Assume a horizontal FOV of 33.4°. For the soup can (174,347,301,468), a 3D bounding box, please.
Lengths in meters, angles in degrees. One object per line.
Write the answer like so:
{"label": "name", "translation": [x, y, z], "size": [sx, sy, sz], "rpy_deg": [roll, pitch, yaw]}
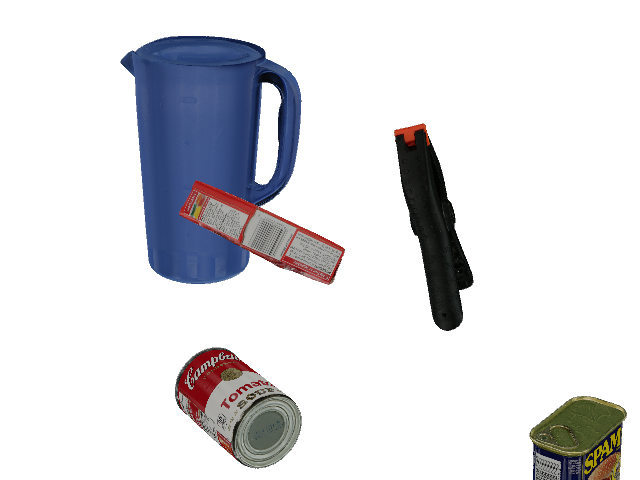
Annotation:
{"label": "soup can", "translation": [-0.071, 0.142, 0.908], "size": [0.068, 0.068, 0.102], "rpy_deg": [0, 18, -36]}

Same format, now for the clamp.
{"label": "clamp", "translation": [0.096, -0.010, 0.905], "size": [0.039, 0.171, 0.120], "rpy_deg": [-17, 20, 12]}

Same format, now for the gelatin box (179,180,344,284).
{"label": "gelatin box", "translation": [-0.038, -0.005, 0.713], "size": [0.089, 0.030, 0.073], "rpy_deg": [26, 0, -43]}

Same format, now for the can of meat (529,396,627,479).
{"label": "can of meat", "translation": [0.235, 0.203, 0.976], "size": [0.058, 0.084, 0.101], "rpy_deg": [14, 26, 39]}

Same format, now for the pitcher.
{"label": "pitcher", "translation": [-0.115, -0.082, 1.096], "size": [0.144, 0.243, 0.149], "rpy_deg": [-11, 26, -29]}
